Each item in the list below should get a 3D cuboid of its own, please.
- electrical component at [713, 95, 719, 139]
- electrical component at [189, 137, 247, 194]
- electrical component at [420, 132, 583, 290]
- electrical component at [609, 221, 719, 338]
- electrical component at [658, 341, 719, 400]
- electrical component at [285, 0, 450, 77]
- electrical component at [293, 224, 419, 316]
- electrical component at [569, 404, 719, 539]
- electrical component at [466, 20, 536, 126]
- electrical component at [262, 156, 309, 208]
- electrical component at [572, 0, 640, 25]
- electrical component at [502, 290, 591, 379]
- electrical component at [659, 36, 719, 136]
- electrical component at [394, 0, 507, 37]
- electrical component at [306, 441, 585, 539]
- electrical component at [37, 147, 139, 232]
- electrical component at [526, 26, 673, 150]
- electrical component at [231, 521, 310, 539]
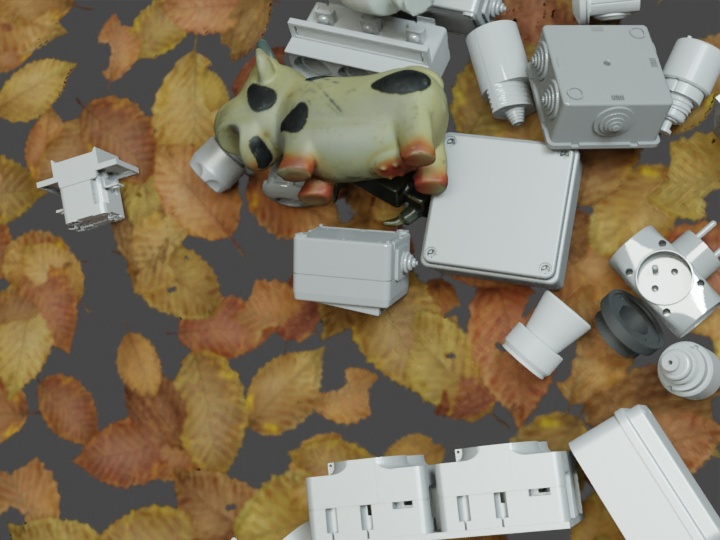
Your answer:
[{"bbox_3d":[0.326,-0.074,0.766,0.062,0.089,0.150,-37,73,9],"label":"electrical component"},{"bbox_3d":[-0.114,-0.100,0.930,0.062,0.043,0.043,-44,72,4],"label":"electrical component"},{"bbox_3d":[0.112,-0.046,0.845,0.109,0.056,0.108,8,84,18],"label":"electrical component"},{"bbox_3d":[0.242,-0.003,0.805,0.079,0.044,0.077,-42,72,6],"label":"electrical component"},{"bbox_3d":[0.236,0.072,0.780,0.040,0.078,0.040,-8,75,30],"label":"electrical component"},{"bbox_3d":[0.009,-0.179,0.894,0.121,0.078,0.063,16,64,19],"label":"electrical component"},{"bbox_3d":[0.000,0.000,0.865,0.096,0.062,0.061,5,102,17],"label":"electrical component"},{"bbox_3d":[0.208,0.156,0.772,0.057,0.078,0.113,-34,73,12],"label":"electrical component"},{"bbox_3d":[0.117,-0.155,0.868,0.043,0.043,0.081,-18,77,14],"label":"electrical component"},{"bbox_3d":[-0.054,-0.086,0.910,0.048,0.048,0.062,7,77,18],"label":"electrical component"},{"bbox_3d":[0.191,-0.233,0.840,0.051,0.080,0.080,-3,80,11],"label":"electrical component"},{"bbox_3d":[0.143,0.050,0.826,0.045,0.045,0.055,42,95,19],"label":"electrical component"},{"bbox_3d":[0.250,-0.141,0.827,0.040,0.040,0.078,25,89,19],"label":"electrical component"},{"bbox_3d":[0.077,-0.232,0.883,0.096,0.062,0.061,16,86,19],"label":"electrical component"},{"bbox_3d":[0.064,0.165,0.800,0.186,0.105,0.060,-9,78,15],"label":"electrical component"},{"bbox_3d":[-0.242,-0.071,0.966,0.081,0.042,0.063,-15,80,15],"label":"electrical component"},{"bbox_3d":[0.181,-0.140,0.813,0.100,0.048,0.099,-2,55,-7],"label":"electrical component"},{"bbox_3d":[-0.086,0.249,0.860,0.138,0.052,0.073,-46,71,5],"label":"electrical component"}]
